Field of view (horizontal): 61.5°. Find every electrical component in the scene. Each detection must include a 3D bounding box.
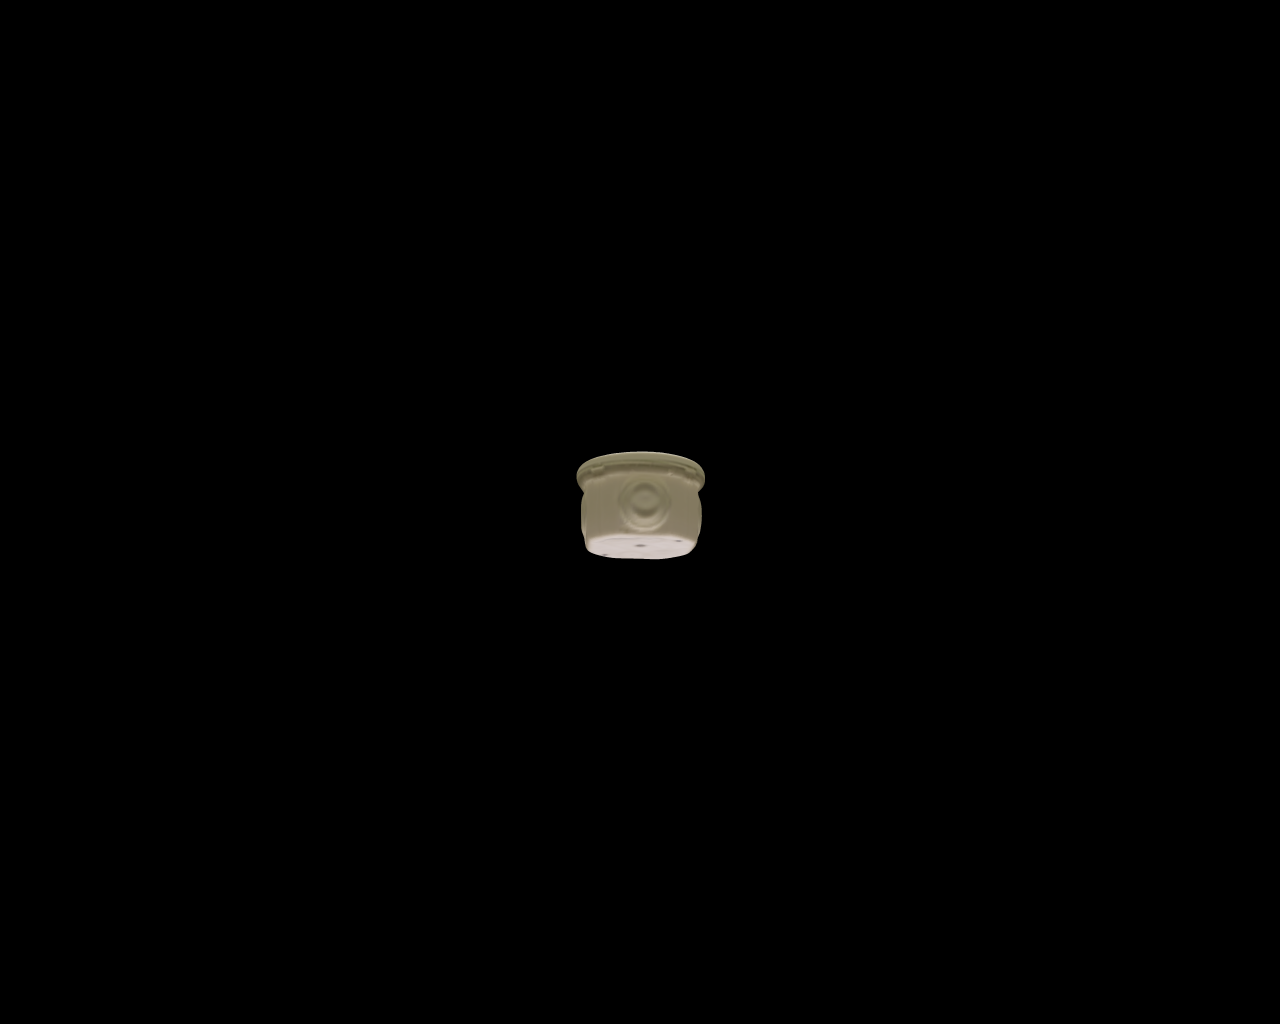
[{"bbox_3d":[0.001,-0.003,0.650,0.080,0.051,0.080,0,-15,0],"label":"electrical component"}]
